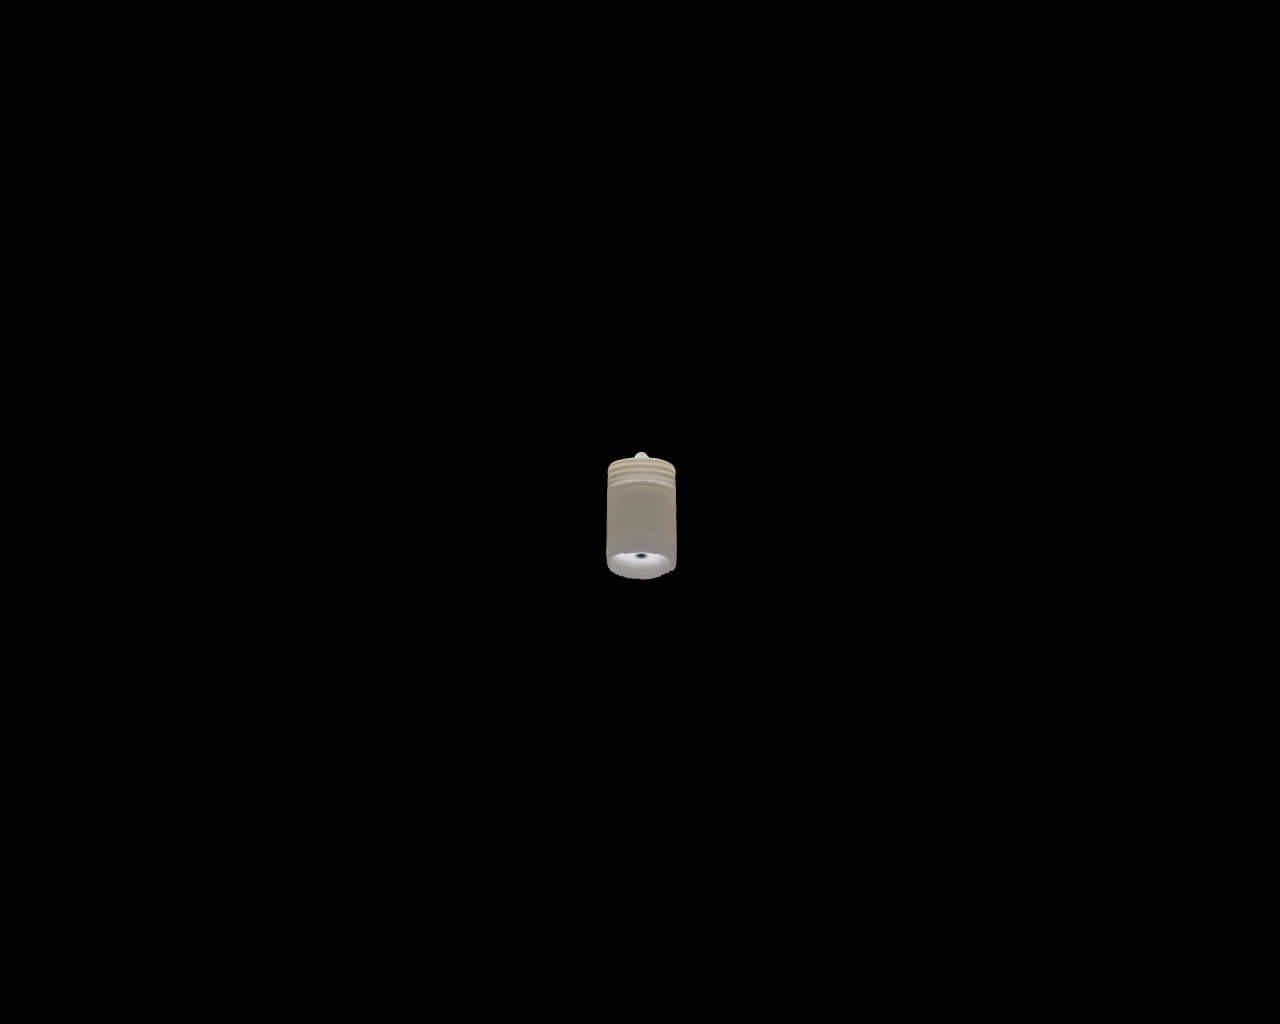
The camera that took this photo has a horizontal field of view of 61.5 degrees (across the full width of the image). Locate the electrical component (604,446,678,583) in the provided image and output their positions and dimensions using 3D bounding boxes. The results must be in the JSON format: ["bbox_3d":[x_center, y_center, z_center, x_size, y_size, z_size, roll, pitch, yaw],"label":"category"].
[{"bbox_3d":[0.001,-0.003,0.650,0.043,0.081,0.043,0,-27,0],"label":"electrical component"}]
